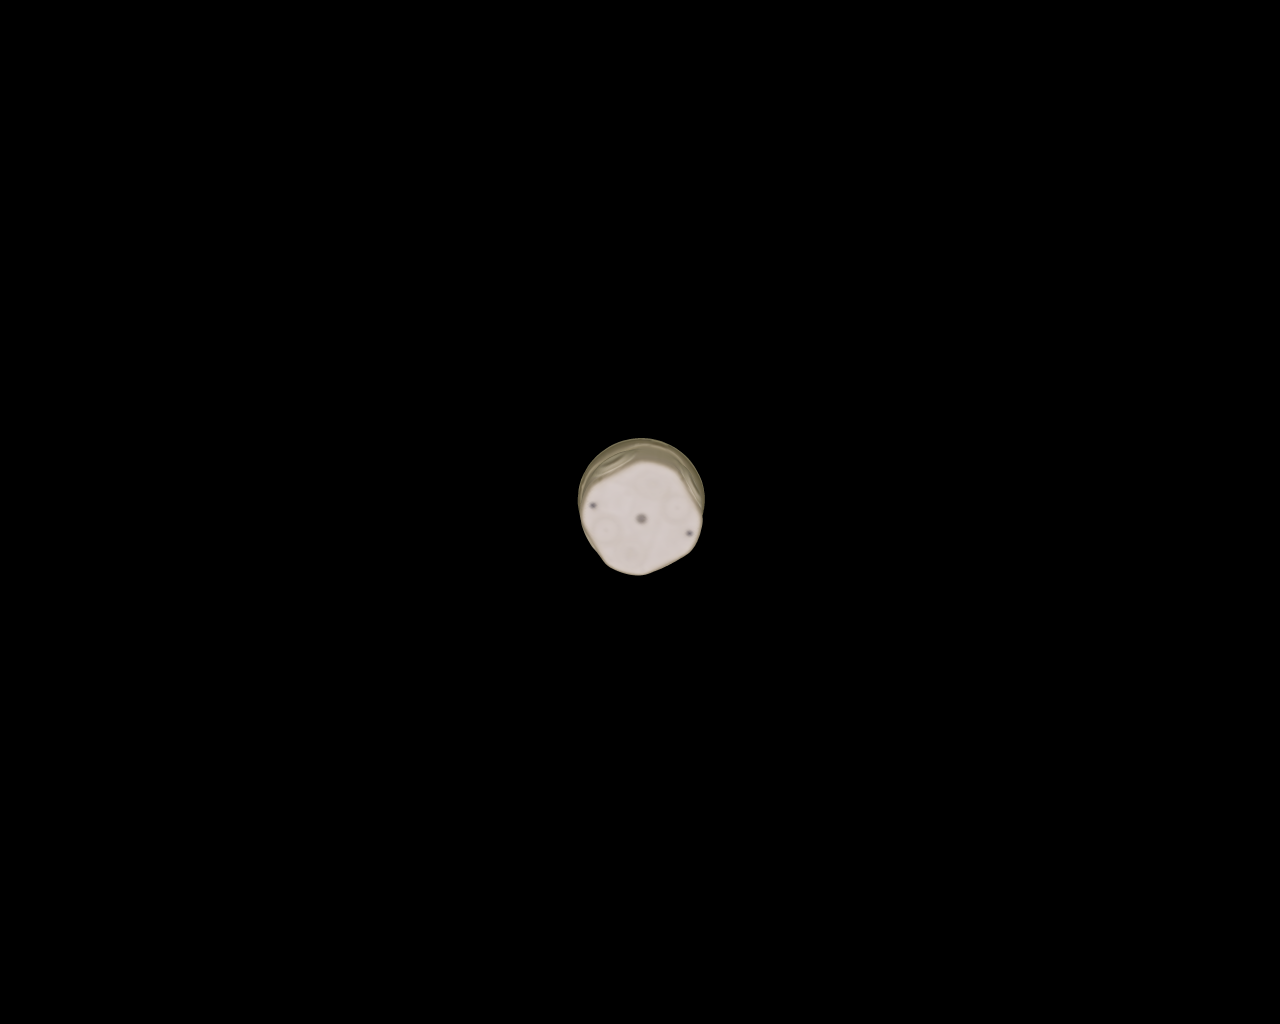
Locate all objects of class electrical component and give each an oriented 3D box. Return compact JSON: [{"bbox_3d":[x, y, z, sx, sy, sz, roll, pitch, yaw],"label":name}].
[{"bbox_3d":[0.001,-0.003,0.650,0.080,0.080,0.051,0,16,0],"label":"electrical component"}]
